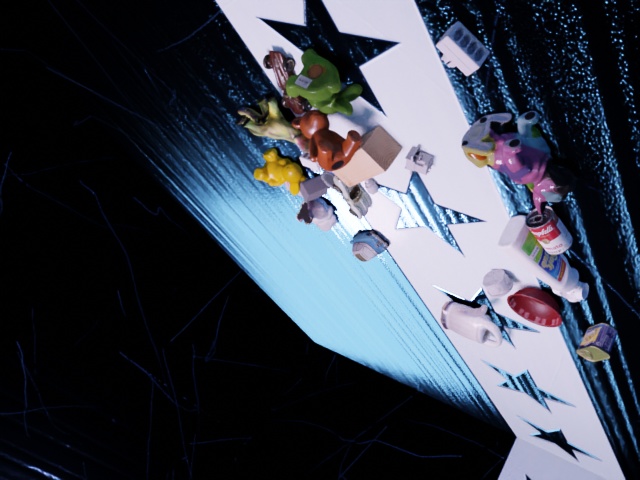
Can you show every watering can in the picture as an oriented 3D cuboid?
[{"bbox_3d":[0.531,0.279,1.826,0.226,0.105,0.341,21,157,38],"label":"watering can"}]

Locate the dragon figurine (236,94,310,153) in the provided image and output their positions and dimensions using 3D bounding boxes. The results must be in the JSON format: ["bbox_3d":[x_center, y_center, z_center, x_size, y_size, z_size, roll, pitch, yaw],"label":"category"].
[{"bbox_3d":[-0.116,-0.322,1.550,0.240,0.122,0.415,35,-176,-23],"label":"dragon figurine"}]

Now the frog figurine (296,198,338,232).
[{"bbox_3d":[0.006,-0.096,1.904,0.159,0.124,0.136,6,167,-34],"label":"frog figurine"}]
